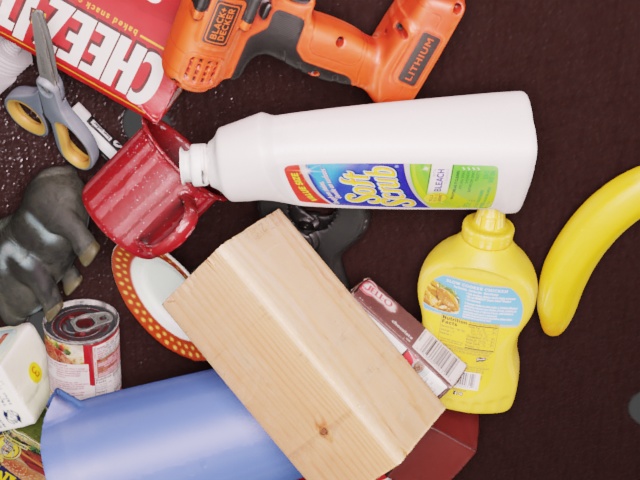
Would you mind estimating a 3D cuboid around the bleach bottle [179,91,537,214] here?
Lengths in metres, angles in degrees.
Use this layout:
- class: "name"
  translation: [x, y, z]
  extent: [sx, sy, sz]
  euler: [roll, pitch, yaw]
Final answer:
- class: "bleach bottle"
  translation: [0.025, -0.057, 0.781]
  extent: [0.251, 0.068, 0.102]
  euler: [-4, 154, -1]

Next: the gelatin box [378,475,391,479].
- class: "gelatin box"
  translation: [0.057, 0.242, 1.022]
  extent: [0.073, 0.030, 0.089]
  euler: [-35, 109, 29]

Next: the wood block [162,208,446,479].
- class: "wood block"
  translation: [-0.013, 0.091, 0.835]
  extent: [0.206, 0.090, 0.091]
  euler: [50, 127, 3]

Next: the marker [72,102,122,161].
- class: "marker"
  translation: [-0.165, -0.065, 0.893]
  extent: [0.020, 0.020, 0.121]
  euler: [-35, 107, 27]

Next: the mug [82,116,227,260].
- class: "mug"
  translation: [-0.129, -0.032, 0.839]
  extent: [0.081, 0.117, 0.093]
  euler: [-43, 135, 11]

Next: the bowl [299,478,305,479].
- class: "bowl"
  translation: [-0.080, 0.253, 1.044]
  extent: [0.162, 0.055, 0.162]
  euler: [6, 122, 9]

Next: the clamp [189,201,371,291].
- class: "clamp"
  translation: [-0.006, 0.001, 0.888]
  extent: [0.164, 0.036, 0.210]
  euler: [25, 126, -5]

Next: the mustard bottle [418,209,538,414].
- class: "mustard bottle"
  translation: [0.127, 0.051, 0.877]
  extent: [0.096, 0.058, 0.192]
  euler: [12, 122, 11]

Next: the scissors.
- class: "scissors"
  translation: [-0.220, -0.122, 0.819]
  extent: [0.096, 0.016, 0.202]
  euler: [25, 154, 19]

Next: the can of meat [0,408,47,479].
- class: "can of meat"
  translation: [-0.283, 0.216, 1.065]
  extent: [0.102, 0.057, 0.084]
  euler: [34, 119, -9]

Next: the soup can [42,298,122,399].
- class: "soup can"
  translation: [-0.217, 0.115, 0.983]
  extent: [0.068, 0.068, 0.102]
  euler: [8, 122, 7]

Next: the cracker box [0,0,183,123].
- class: "cracker box"
  translation: [-0.139, -0.214, 0.769]
  extent: [0.164, 0.072, 0.214]
  euler: [30, 123, -6]

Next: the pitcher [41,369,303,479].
- class: "pitcher"
  translation: [-0.109, 0.188, 0.933]
  extent: [0.242, 0.145, 0.149]
  euler: [-15, 151, -4]

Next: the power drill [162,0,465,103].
- class: "power drill"
  translation: [0.001, -0.168, 0.729]
  extent: [0.187, 0.057, 0.185]
  euler: [10, 133, -23]

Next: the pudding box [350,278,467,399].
- class: "pudding box"
  translation: [0.050, 0.100, 0.884]
  extent: [0.113, 0.039, 0.090]
  euler: [43, 128, 5]

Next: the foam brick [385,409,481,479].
- class: "foam brick"
  translation: [0.102, 0.186, 0.965]
  extent: [0.051, 0.053, 0.078]
  euler: [30, 121, -6]

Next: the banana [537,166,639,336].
- class: "banana"
  translation: [0.224, 0.001, 0.838]
  extent: [0.069, 0.037, 0.198]
  euler: [35, 121, -9]
